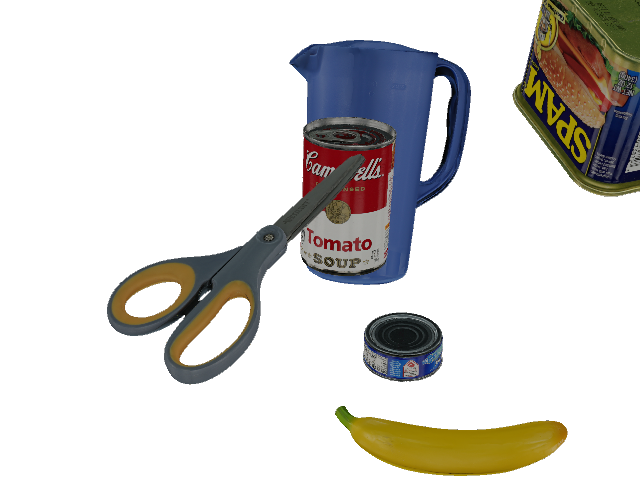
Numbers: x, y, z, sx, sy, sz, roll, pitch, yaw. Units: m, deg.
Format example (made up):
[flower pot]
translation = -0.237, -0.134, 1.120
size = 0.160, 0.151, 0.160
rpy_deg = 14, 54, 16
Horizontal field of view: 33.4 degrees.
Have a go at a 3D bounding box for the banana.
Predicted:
[banana]
translation = 0.111, 0.164, 0.877
size = 0.197, 0.037, 0.069
rpy_deg = 6, 36, -3

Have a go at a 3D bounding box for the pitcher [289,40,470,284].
[pitcher]
translation = 0.056, -0.082, 1.100
size = 0.149, 0.243, 0.144
rpy_deg = 11, 14, 32

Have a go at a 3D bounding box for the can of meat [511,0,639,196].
[can of meat]
translation = 0.151, -0.089, 0.566
size = 0.057, 0.084, 0.102
rpy_deg = -12, 48, -16

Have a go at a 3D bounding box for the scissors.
[scissors]
translation = -0.051, 0.003, 0.627
size = 0.096, 0.016, 0.201
rpy_deg = 12, 45, 17

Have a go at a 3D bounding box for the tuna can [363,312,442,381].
[tuna can]
translation = 0.089, 0.113, 1.146
size = 0.086, 0.034, 0.086
rpy_deg = -1, 29, 0

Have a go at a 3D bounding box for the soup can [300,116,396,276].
[soup can]
translation = 0.019, -0.033, 0.790
size = 0.068, 0.102, 0.068
rpy_deg = 2, 24, -1
